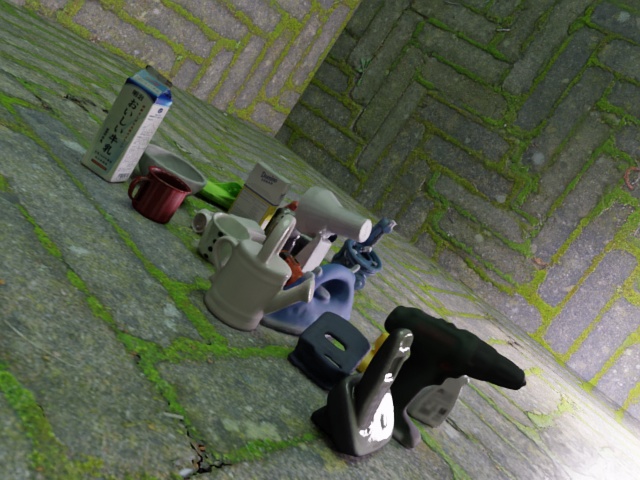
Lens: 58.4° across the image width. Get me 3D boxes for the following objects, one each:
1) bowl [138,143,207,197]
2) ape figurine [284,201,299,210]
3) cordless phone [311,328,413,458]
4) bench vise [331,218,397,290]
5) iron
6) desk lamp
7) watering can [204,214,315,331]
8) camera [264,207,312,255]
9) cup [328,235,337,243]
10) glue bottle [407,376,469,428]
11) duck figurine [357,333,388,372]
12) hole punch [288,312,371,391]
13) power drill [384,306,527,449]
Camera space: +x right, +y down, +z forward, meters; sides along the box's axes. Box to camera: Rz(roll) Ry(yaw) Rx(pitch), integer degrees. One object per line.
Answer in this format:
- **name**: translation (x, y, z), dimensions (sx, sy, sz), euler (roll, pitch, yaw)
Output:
- **bowl**: translation (-0.345, -0.145, 1.298), dimensions (0.167, 0.074, 0.167), euler (33, 11, -7)
- **ape figurine**: translation (-0.092, -0.076, 1.702), dimensions (0.078, 0.092, 0.076), euler (24, 15, -42)
- **cordless phone**: translation (0.089, 0.204, 0.804), dimensions (0.094, 0.185, 0.148), euler (40, 12, 25)
- **bench vise**: translation (0.118, 0.011, 1.615), dimensions (0.122, 0.219, 0.206), euler (26, 14, -38)
- **iron**: translation (-0.007, 0.099, 1.084), dimensions (0.118, 0.141, 0.259), euler (39, 12, 23)
- **desk lamp**: translation (0.012, 0.005, 1.348), dimensions (0.202, 0.213, 0.118), euler (40, 12, 27)
- **watering can**: translation (-0.089, 0.046, 0.929), dimensions (0.173, 0.194, 0.100), euler (31, 11, -17)
- **camera**: translation (-0.069, -0.012, 1.476), dimensions (0.137, 0.100, 0.143), euler (32, 11, -14)
- **cup**: translation (-0.012, 0.003, 1.595), dimensions (0.092, 0.095, 0.118), euler (33, 11, -7)
- **glue bottle**: translation (0.231, 0.256, 1.033), dimensions (0.078, 0.173, 0.037), euler (31, 11, -18)
- **duck figurine**: translation (0.110, 0.213, 1.086), dimensions (0.105, 0.086, 0.077), euler (33, 11, -11)
- **hole punch**: translation (0.020, 0.182, 0.940), dimensions (0.108, 0.091, 0.101), euler (37, 11, 12)
- **power drill**: translation (0.179, 0.224, 0.922), dimensions (0.229, 0.208, 0.076), euler (38, 12, 19)
